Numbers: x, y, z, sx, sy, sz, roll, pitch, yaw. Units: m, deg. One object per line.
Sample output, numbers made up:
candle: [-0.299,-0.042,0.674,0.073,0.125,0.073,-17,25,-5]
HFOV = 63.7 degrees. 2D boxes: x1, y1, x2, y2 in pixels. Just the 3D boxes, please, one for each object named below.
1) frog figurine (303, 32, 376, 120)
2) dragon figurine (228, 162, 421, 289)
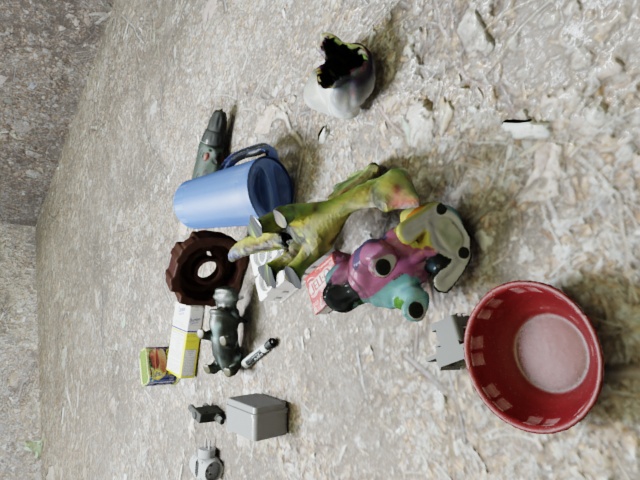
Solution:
frog figurine: [0.033,-0.269,0.907,0.157,0.123,0.139,97,156,-71]
dragon figurine: [0.002,-0.041,0.809,0.409,0.246,0.121,-3,119,62]
